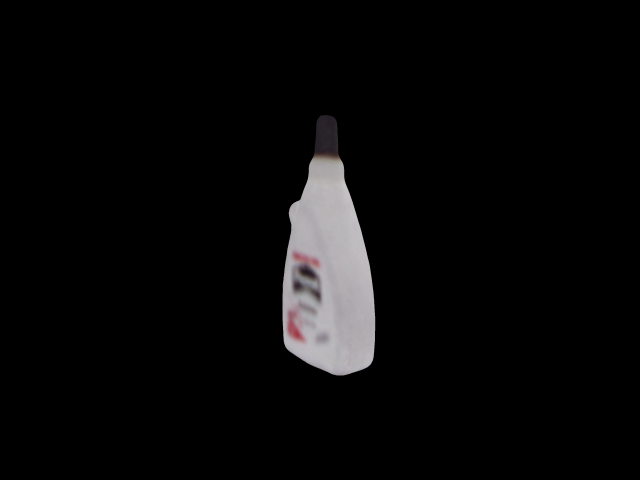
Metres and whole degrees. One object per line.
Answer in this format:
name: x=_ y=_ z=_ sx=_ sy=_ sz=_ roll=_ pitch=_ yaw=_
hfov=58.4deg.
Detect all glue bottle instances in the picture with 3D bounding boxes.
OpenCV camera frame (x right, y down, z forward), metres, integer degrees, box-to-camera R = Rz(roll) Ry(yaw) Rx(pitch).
glue bottle: x=0.004 y=0.001 z=0.400 sx=0.037 sy=0.173 sz=0.077 roll=-8 pitch=13 yaw=-39
